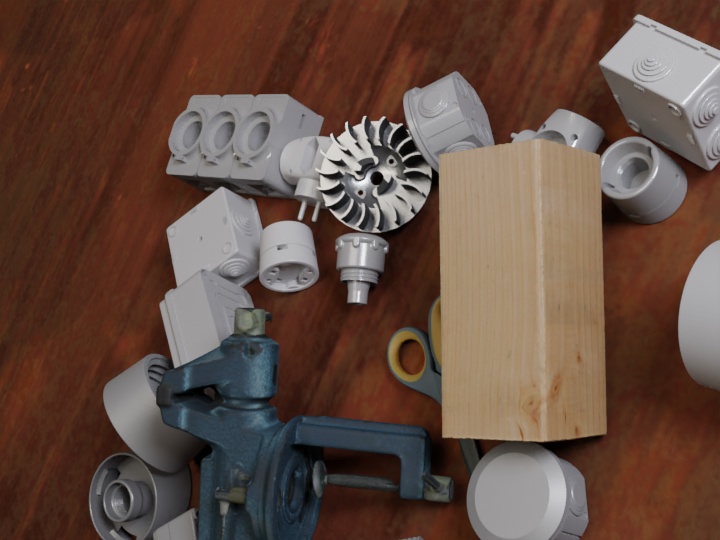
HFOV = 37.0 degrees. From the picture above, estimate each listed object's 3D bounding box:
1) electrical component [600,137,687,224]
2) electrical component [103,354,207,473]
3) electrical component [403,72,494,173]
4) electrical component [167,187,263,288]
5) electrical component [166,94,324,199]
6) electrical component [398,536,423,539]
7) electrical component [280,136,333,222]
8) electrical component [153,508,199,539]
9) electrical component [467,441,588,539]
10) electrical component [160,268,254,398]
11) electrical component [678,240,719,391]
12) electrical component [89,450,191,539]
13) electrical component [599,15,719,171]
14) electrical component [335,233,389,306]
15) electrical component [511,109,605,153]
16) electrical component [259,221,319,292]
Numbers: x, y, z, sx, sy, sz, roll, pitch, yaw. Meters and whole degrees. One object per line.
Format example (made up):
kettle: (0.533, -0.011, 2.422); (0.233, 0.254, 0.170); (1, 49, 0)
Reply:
electrical component: (0.210, -0.068, 0.805); (0.055, 0.047, 0.055); (-17, 62, 34)
electrical component: (-0.179, 0.128, 1.006); (0.060, 0.108, 0.108); (-40, 51, 12)
electrical component: (0.076, -0.125, 0.920); (0.051, 0.080, 0.080); (-24, 58, 24)
electrical component: (-0.144, -0.023, 1.078); (0.100, 0.048, 0.099); (-34, 53, 24)
electrical component: (-0.122, -0.128, 1.095); (0.150, 0.062, 0.089); (8, 77, 41)
electrical component: (0.021, 0.233, 0.832); (0.081, 0.043, 0.043); (-14, 62, 15)
electrical component: (-0.039, -0.083, 1.020); (0.077, 0.043, 0.079); (8, 77, 41)
electrical component: (-0.139, 0.266, 0.940); (0.061, 0.062, 0.096); (-33, 54, 25)
electrical component: (0.122, 0.166, 0.775); (0.080, 0.051, 0.080); (-17, 62, 34)
electrical component: (-0.136, 0.066, 1.014); (0.057, 0.078, 0.113); (-35, 53, 19)
electrical component: (0.248, 0.030, 0.695); (0.060, 0.108, 0.108); (9, 77, 48)
electrical component: (-0.211, 0.219, 1.035); (0.099, 0.064, 0.099); (-5, 82, 33)
electrical component: (0.229, -0.127, 0.781); (0.048, 0.099, 0.100); (-47, 48, -2)
electrical component: (0.000, 0.000, 0.953); (0.048, 0.048, 0.062); (-4, 77, 39)
electrical component: (0.147, -0.091, 0.869); (0.079, 0.044, 0.077); (29, 91, 44)
electrical component: (-0.068, -0.013, 1.008); (0.055, 0.055, 0.047); (-26, 53, 29)
